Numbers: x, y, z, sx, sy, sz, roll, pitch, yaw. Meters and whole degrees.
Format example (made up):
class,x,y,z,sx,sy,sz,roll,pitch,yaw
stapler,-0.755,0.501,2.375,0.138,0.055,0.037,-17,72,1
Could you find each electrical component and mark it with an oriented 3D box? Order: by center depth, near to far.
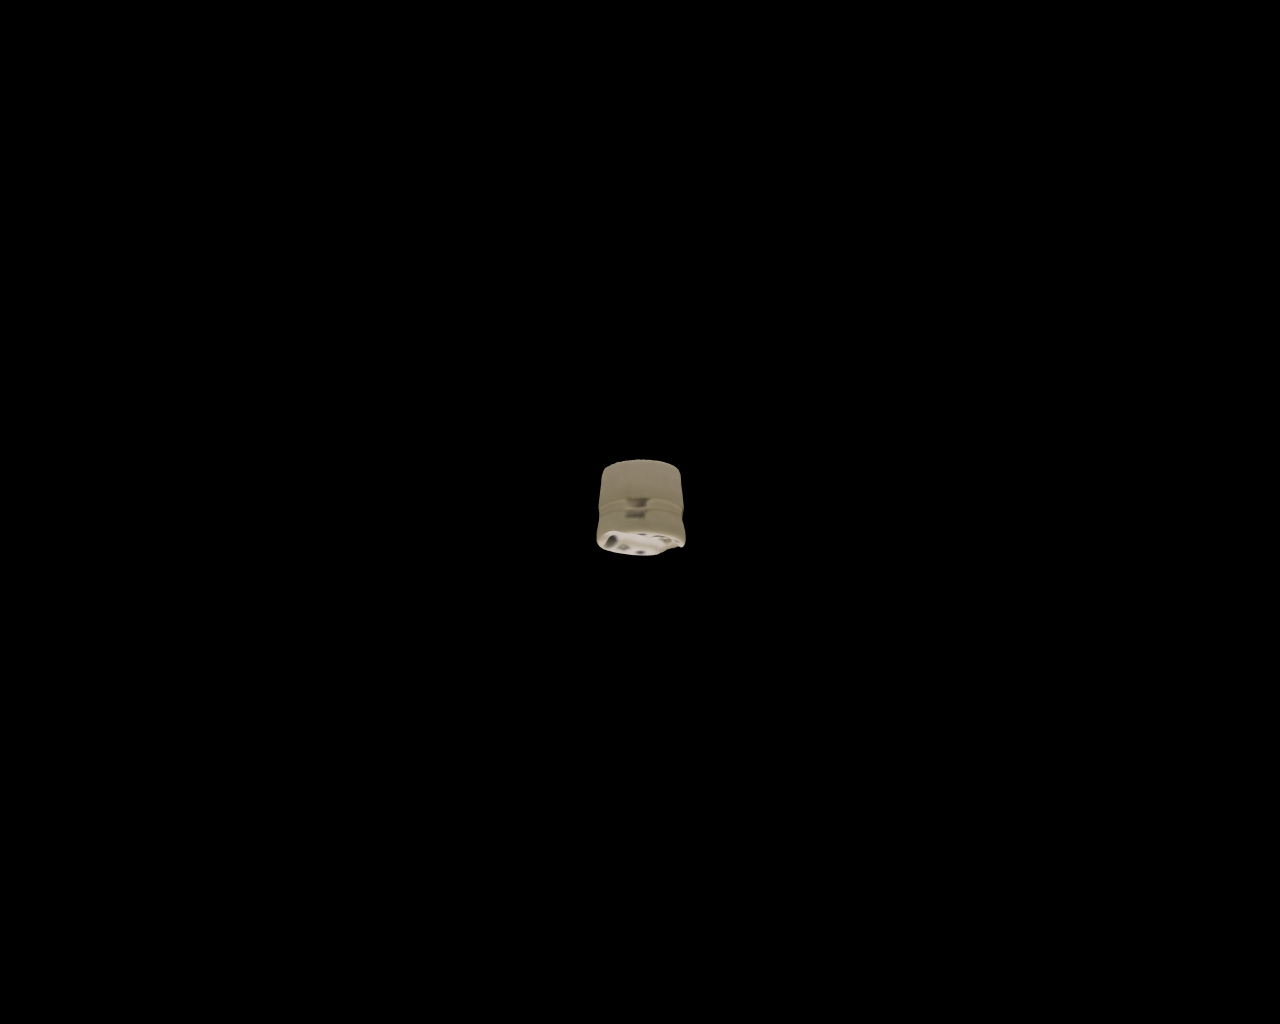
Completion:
class,x,y,z,sx,sy,sz,roll,pitch,yaw
electrical component,0.001,-0.003,0.650,0.055,0.047,0.055,0,-18,0
